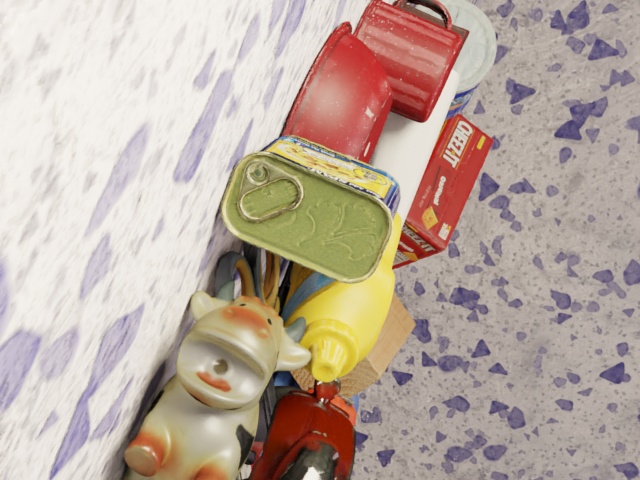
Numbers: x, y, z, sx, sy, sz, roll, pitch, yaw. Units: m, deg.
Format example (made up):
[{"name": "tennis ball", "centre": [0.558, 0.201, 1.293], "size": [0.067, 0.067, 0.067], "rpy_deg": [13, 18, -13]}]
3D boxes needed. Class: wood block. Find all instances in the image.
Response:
[{"name": "wood block", "centre": [0.037, 0.118, 1.281], "size": [0.090, 0.091, 0.205], "rpy_deg": [-35, 180, 21]}]

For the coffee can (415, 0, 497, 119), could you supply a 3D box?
[{"name": "coffee can", "centre": [0.128, -0.191, 1.154], "size": [0.140, 0.103, 0.103], "rpy_deg": [100, 15, -84]}]

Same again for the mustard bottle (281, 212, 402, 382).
[{"name": "mustard bottle", "centre": [0.012, 0.041, 0.767], "size": [0.096, 0.058, 0.191], "rpy_deg": [-39, -164, 22]}]

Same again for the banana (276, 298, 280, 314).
[{"name": "banana", "centre": [-0.075, 0.114, 0.898], "size": [0.070, 0.037, 0.197], "rpy_deg": [100, 15, -63]}]

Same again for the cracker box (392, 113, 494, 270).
[{"name": "cracker box", "centre": [0.095, -0.047, 1.288], "size": [0.214, 0.072, 0.164], "rpy_deg": [-25, -146, 58]}]

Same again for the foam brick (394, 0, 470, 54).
[{"name": "foam brick", "centre": [0.101, -0.196, 1.048], "size": [0.051, 0.078, 0.053], "rpy_deg": [-51, 165, -75]}]

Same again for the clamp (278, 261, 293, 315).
[{"name": "clamp", "centre": [-0.006, 0.001, 0.972], "size": [0.165, 0.036, 0.210], "rpy_deg": [128, -21, -63]}]

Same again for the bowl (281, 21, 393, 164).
[{"name": "bowl", "centre": [0.013, -0.080, 0.808], "size": [0.162, 0.055, 0.162], "rpy_deg": [25, 89, -84]}]

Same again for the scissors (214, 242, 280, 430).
[{"name": "scissors", "centre": [-0.049, 0.084, 0.767], "size": [0.096, 0.016, 0.202], "rpy_deg": [-20, 112, -66]}]

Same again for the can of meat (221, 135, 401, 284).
[{"name": "can of meat", "centre": [-0.001, -0.024, 0.671], "size": [0.084, 0.102, 0.057], "rpy_deg": [-57, 169, -71]}]

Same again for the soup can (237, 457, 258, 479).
[{"name": "soup can", "centre": [-0.094, 0.206, 0.956], "size": [0.102, 0.068, 0.068], "rpy_deg": [1, 113, -85]}]

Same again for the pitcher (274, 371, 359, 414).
[{"name": "pitcher", "centre": [-0.045, 0.226, 1.289], "size": [0.145, 0.149, 0.242], "rpy_deg": [-33, -174, 24]}]

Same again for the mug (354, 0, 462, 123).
[{"name": "mug", "centre": [0.073, -0.160, 0.907], "size": [0.093, 0.081, 0.117], "rpy_deg": [102, 13, -66]}]

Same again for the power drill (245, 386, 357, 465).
[{"name": "power drill", "centre": [-0.051, 0.174, 0.854], "size": [0.187, 0.057, 0.184], "rpy_deg": [29, 77, -55]}]

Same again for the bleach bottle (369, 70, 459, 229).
[{"name": "bleach bottle", "centre": [0.057, -0.042, 0.997], "size": [0.102, 0.068, 0.251], "rpy_deg": [-168, -83, -83]}]
